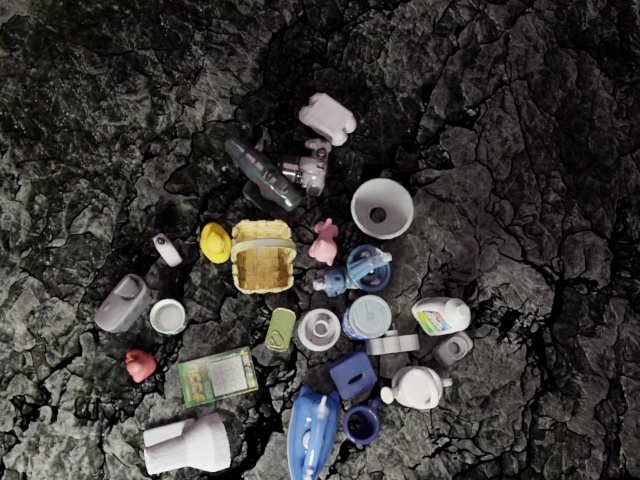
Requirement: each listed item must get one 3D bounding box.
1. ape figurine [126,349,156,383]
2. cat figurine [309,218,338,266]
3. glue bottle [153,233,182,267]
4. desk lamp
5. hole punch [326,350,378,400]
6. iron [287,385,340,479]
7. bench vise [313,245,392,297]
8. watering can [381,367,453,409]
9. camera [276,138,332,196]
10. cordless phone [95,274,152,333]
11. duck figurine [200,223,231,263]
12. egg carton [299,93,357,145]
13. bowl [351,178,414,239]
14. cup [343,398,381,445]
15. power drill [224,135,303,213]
[{"bbox_3d":[-0.432,0.299,1.360,0.076,0.092,0.078,2,77,-6],"label":"ape figurine"},{"bbox_3d":[0.013,0.005,1.468,0.067,0.117,0.128,12,76,-4],"label":"cat figurine"},{"bbox_3d":[-0.376,0.016,1.389,0.037,0.173,0.078,-36,83,-13],"label":"glue bottle"},{"bbox_3d":[-0.300,0.464,1.277,0.203,0.213,0.118,-12,79,-9],"label":"desk lamp"},{"bbox_3d":[0.084,0.334,1.416,0.109,0.091,0.101,-29,82,-12],"label":"hole punch"},{"bbox_3d":[-0.017,0.479,1.345,0.118,0.141,0.258,11,76,-4],"label":"iron"},{"bbox_3d":[0.095,0.087,1.407,0.207,0.219,0.121,-35,83,-13],"label":"bench vise"},{"bbox_3d":[0.235,0.358,1.376,0.173,0.194,0.101,-31,82,-12],"label":"watering can"},{"bbox_3d":[-0.046,-0.203,1.516,0.137,0.100,0.143,10,76,-5],"label":"camera"},{"bbox_3d":[-0.473,0.142,1.342,0.094,0.185,0.148,32,76,1],"label":"cordless phone"},{"bbox_3d":[-0.266,0.002,1.451,0.077,0.086,0.104,-16,80,-10],"label":"duck figurine"},{"bbox_3d":[0.022,-0.331,1.569,0.150,0.069,0.107,35,76,2],"label":"egg carton"},{"bbox_3d":[0.160,-0.076,1.526,0.167,0.074,0.167,2,77,-7],"label":"bowl"},{"bbox_3d":[0.102,0.434,1.394,0.091,0.095,0.118,35,76,2],"label":"cup"},{"bbox_3d":[-0.146,-0.149,1.436,0.229,0.208,0.076,39,76,3],"label":"power drill"}]
